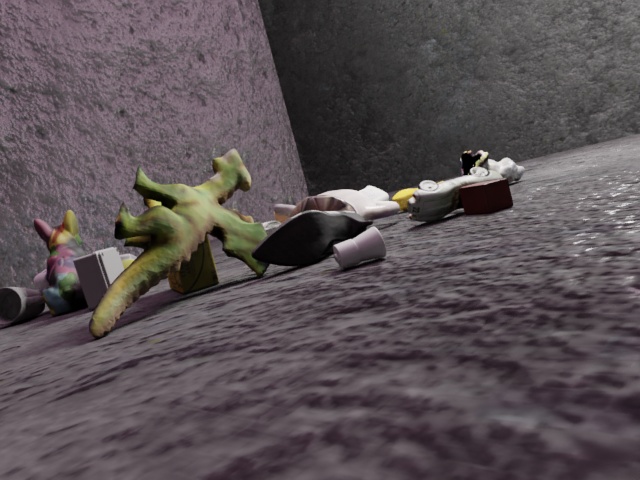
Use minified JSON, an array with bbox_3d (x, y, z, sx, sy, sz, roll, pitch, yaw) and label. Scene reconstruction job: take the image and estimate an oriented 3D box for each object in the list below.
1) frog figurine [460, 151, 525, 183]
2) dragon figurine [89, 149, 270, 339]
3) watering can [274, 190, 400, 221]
[{"bbox_3d":[0.473,-0.177,1.417,0.159,0.124,0.136,22,-19,-18],"label":"frog figurine"},{"bbox_3d":[-0.188,-0.006,0.819,0.242,0.421,0.119,12,-42,-13],"label":"dragon figurine"},{"bbox_3d":[0.004,-0.060,1.185,0.347,0.103,0.226,-1,9,25],"label":"watering can"}]
